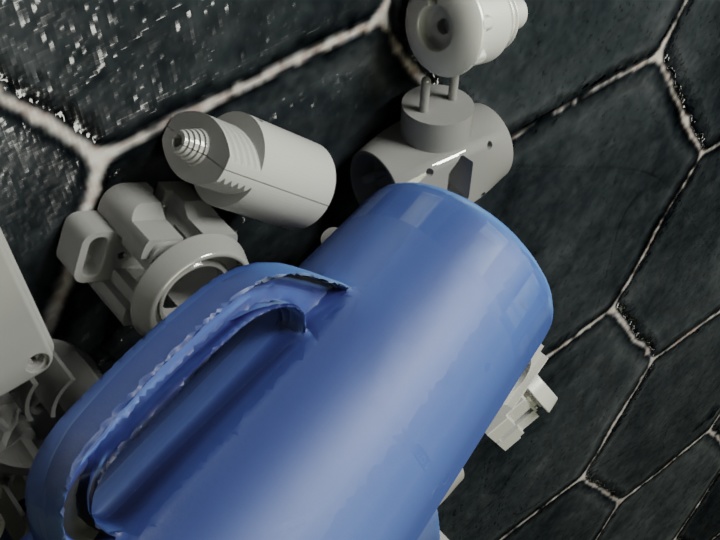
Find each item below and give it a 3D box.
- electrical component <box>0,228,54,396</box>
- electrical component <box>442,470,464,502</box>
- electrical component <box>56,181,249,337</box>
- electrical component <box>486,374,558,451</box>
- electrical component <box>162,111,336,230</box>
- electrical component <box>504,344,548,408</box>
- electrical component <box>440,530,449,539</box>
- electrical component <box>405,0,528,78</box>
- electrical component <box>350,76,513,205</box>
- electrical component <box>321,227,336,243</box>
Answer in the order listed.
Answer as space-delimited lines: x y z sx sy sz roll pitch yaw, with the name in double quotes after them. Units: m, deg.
-0.181 0.013 0.385 0.109 0.056 0.108 -32 143 -21 "electrical component"
0.033 0.164 0.776 0.077 0.043 0.079 -33 143 -20 "electrical component"
-0.084 -0.002 0.475 0.078 0.057 0.058 -6 128 -44 "electrical component"
0.111 0.097 0.793 0.055 0.048 0.066 -41 146 3 "electrical component"
-0.052 -0.047 0.476 0.081 0.043 0.043 16 112 -53 "electrical component"
0.079 0.053 0.697 0.081 0.064 0.042 14 114 -52 "electrical component"
0.045 0.241 0.836 0.047 0.077 0.065 -8 130 -43 "electrical component"
0.056 -0.121 0.520 0.062 0.048 0.048 -22 139 -41 "electrical component"
0.038 -0.068 0.553 0.077 0.043 0.079 -26 140 -28 "electrical component"
0.000 0.000 0.581 0.040 0.040 0.078 -46 145 -3 "electrical component"
